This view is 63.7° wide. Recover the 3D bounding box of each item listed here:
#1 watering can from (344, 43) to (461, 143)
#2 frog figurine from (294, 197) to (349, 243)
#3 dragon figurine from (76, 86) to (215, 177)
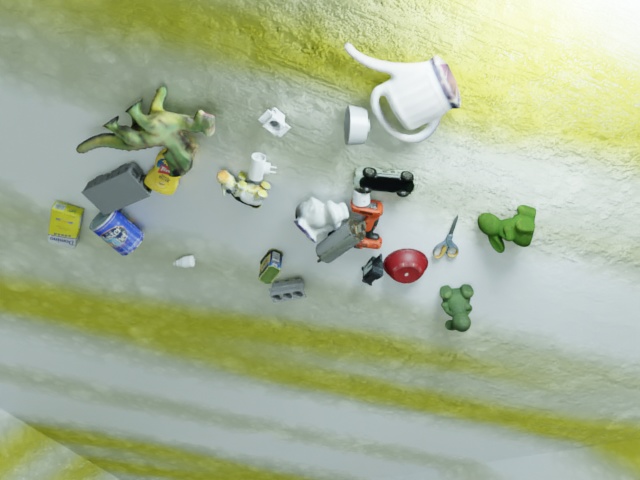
[{"bbox_3d":[0.224,-0.398,1.323,0.222,0.106,0.342,-24,-53,21],"label":"watering can"},{"bbox_3d":[0.005,-0.082,1.634,0.159,0.136,0.124,-36,21,5],"label":"frog figurine"},{"bbox_3d":[-0.460,-0.268,1.433,0.406,0.239,0.125,-26,27,24],"label":"dragon figurine"}]
